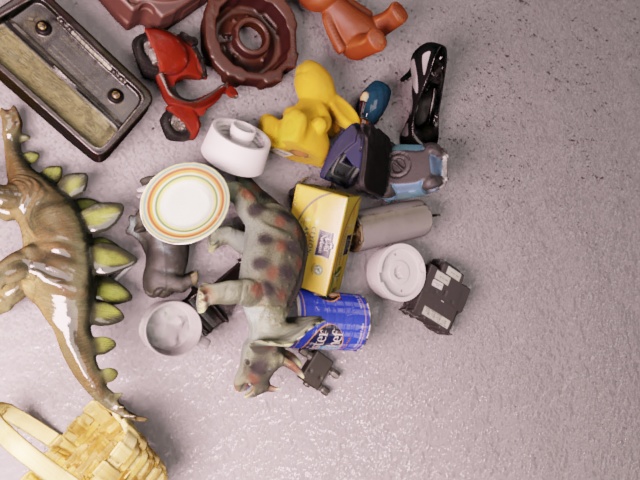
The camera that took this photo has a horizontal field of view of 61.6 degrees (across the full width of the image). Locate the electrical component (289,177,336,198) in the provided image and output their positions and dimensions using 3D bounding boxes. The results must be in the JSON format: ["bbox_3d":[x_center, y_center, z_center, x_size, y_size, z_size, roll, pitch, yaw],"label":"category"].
[{"bbox_3d":[-0.006,-0.072,0.973,0.102,0.045,0.078,-1,115,-24],"label":"electrical component"}]

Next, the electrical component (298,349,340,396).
[{"bbox_3d":[-0.009,0.232,0.958,0.094,0.021,0.063,41,71,-19],"label":"electrical component"}]

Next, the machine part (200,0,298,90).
[{"bbox_3d":[-0.122,-0.345,0.927,0.179,0.056,0.179,2,86,-26],"label":"machine part"}]

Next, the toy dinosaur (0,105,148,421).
[{"bbox_3d":[-0.359,0.034,0.735,0.198,0.105,0.471,-12,82,-29],"label":"toy dinosaur"}]

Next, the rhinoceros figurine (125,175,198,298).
[{"bbox_3d":[-0.243,-0.005,0.837,0.112,0.073,0.190,-4,89,-17],"label":"rhinoceros figurine"}]

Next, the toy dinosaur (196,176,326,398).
[{"bbox_3d":[-0.084,0.028,0.830,0.192,0.131,0.405,10,65,-12],"label":"toy dinosaur"}]

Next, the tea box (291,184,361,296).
[{"bbox_3d":[-0.002,-0.003,0.903,0.068,0.098,0.169,-10,114,-65],"label":"tea box"}]

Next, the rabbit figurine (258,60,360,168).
[{"bbox_3d":[-0.010,-0.224,0.938,0.162,0.122,0.173,14,79,-30],"label":"rabbit figurine"}]

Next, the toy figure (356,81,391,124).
[{"bbox_3d":[0.086,-0.228,1.022,0.064,0.058,0.154,31,78,-15],"label":"toy figure"}]

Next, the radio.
[{"bbox_3d":[-0.368,-0.237,0.784,0.229,0.073,0.131,45,69,-18],"label":"radio"}]

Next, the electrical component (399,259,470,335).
[{"bbox_3d":[0.232,0.107,1.069,0.115,0.058,0.134,34,72,-23],"label":"electrical component"}]

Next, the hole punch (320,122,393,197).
[{"bbox_3d":[0.066,-0.141,0.943,0.142,0.092,0.115,12,87,-59],"label":"hole punch"}]

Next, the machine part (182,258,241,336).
[{"bbox_3d":[-0.159,0.086,0.886,0.139,0.039,0.084,-42,98,-22],"label":"machine part"}]

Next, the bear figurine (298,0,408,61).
[{"bbox_3d":[0.043,-0.430,0.978,0.195,0.132,0.120,48,63,-22],"label":"bear figurine"}]

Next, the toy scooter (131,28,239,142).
[{"bbox_3d":[-0.210,-0.256,0.859,0.135,0.075,0.183,-22,98,-15],"label":"toy scooter"}]

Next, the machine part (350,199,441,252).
[{"bbox_3d":[0.124,-0.028,1.007,0.243,0.079,0.079,-13,92,-30],"label":"machine part"}]

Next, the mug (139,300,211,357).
[{"bbox_3d":[-0.222,0.132,0.812,0.109,0.107,0.081,24,77,-28],"label":"mug"}]

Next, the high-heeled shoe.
[{"bbox_3d":[0.219,-0.247,1.039,0.086,0.145,0.248,-17,92,-26],"label":"high-heeled shoe"}]

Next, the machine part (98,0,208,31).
[{"bbox_3d":[-0.271,-0.447,0.843,0.201,0.087,0.201,-45,104,-22],"label":"machine part"}]

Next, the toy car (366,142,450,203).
[{"bbox_3d":[0.168,-0.127,1.024,0.103,0.162,0.109,29,60,-69],"label":"toy car"}]
